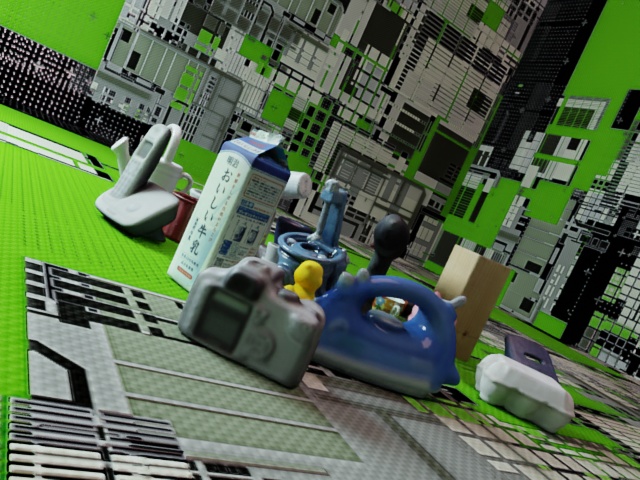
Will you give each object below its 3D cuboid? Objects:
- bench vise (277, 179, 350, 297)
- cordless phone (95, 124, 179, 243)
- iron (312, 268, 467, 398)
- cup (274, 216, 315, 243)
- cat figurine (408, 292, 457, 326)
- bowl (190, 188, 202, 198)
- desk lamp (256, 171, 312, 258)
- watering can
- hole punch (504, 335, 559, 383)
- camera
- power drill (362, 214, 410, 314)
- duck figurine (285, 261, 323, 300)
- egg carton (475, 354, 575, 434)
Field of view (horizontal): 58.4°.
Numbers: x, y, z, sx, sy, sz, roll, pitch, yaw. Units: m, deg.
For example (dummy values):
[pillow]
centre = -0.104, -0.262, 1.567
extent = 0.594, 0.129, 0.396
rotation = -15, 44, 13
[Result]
[bench vise]
centre = -0.001, -0.001, 1.054
extent = 0.121, 0.220, 0.208
rotation = 25, 5, 11
[cordless phone]
centre = -0.286, -0.102, 0.959
extent = 0.147, 0.185, 0.094
rotation = 28, 6, 38
[iron]
centre = 0.079, 0.105, 0.749
extent = 0.259, 0.141, 0.118
rotation = 22, 5, -27
[cup]
centre = -0.067, 0.004, 1.434
extent = 0.118, 0.095, 0.091
rotation = 23, 5, -11
[cat figurine]
centre = 0.194, 0.149, 0.984
extent = 0.128, 0.118, 0.067
rotation = 20, 6, -43
[bowl]
centre = -0.242, -0.057, 1.361
extent = 0.167, 0.075, 0.167
rotation = 24, 5, -2
[desk lamp]
centre = -0.116, -0.072, 1.306
extent = 0.202, 0.213, 0.118
rotation = 27, 6, 33
[watering can]
centre = -0.347, -0.156, 1.203
extent = 0.100, 0.194, 0.173
rotation = 27, 6, 36
[hole punch]
centre = 0.406, 0.247, 1.114
extent = 0.109, 0.091, 0.101
rotation = 23, 5, -9
[camera]
centre = -0.058, 0.076, 0.634
extent = 0.143, 0.101, 0.137
rotation = 25, 5, 9
[power drill]
centre = 0.108, 0.053, 1.067
extent = 0.075, 0.208, 0.230
rotation = 25, 5, 8
[duck figurine]
centre = -0.028, 0.074, 0.906
extent = 0.077, 0.086, 0.105
rotation = 26, 5, 22
[egg carton]
centre = 0.321, 0.239, 0.907
extent = 0.150, 0.069, 0.107
rotation = 25, 5, 5
